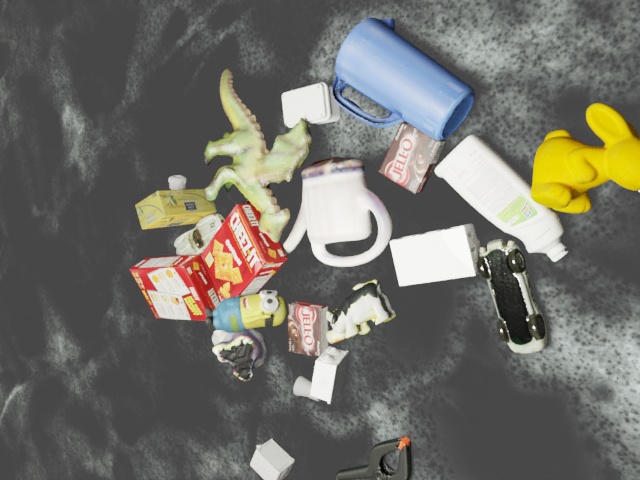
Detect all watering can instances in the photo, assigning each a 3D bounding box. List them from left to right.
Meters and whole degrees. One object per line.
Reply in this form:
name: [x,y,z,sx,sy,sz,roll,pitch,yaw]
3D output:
watering can: [0.003,-0.055,1.085,0.346,0.104,0.224,-4,92,44]

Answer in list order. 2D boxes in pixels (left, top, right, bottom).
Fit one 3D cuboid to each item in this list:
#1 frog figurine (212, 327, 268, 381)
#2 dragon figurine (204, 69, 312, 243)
frog figurine: [-0.196,0.246,1.251,0.137,0.161,0.122,27,96,-14]
dragon figurine: [-0.123,-0.199,1.107,0.242,0.121,0.413,-4,81,22]
